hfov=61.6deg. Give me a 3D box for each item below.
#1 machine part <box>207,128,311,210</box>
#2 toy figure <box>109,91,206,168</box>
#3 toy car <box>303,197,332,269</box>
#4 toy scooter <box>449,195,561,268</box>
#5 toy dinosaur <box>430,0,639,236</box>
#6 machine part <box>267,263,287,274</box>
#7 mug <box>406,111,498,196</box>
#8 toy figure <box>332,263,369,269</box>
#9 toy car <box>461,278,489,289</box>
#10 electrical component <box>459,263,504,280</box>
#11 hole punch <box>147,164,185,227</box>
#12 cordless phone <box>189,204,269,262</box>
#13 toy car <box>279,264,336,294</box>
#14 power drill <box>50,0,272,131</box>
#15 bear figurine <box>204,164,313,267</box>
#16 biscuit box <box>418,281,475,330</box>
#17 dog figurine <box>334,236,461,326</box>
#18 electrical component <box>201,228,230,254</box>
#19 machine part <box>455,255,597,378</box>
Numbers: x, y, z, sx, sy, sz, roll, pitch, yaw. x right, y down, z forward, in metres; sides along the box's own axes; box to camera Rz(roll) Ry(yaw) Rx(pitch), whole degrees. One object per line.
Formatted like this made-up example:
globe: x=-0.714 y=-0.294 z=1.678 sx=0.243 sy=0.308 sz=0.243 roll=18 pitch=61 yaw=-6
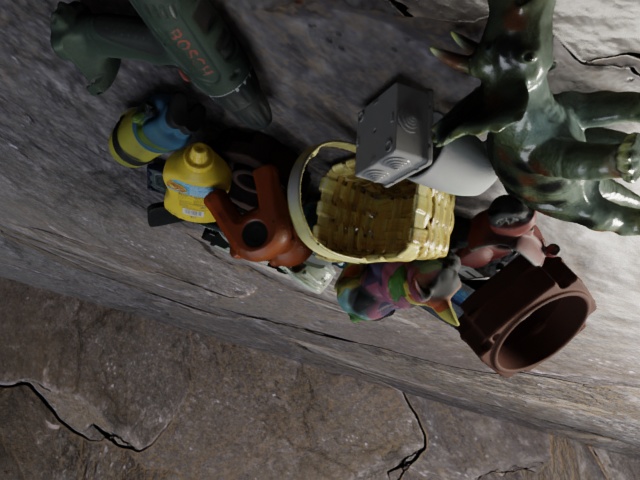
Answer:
machine part: x=-0.102 y=-0.103 z=0.836 sx=0.179 sy=0.056 sz=0.179 roll=15 pitch=158 yaw=6
toy figure: x=-0.237 y=-0.155 z=0.757 sx=0.180 sy=0.089 sz=0.082 roll=-2 pitch=134 yaw=46
toy car: x=-0.002 y=-0.003 z=0.950 sx=0.109 sy=0.103 sz=0.161 roll=20 pitch=157 yaw=-6
toy scooter: x=0.269 y=0.002 z=0.796 sx=0.135 sy=0.075 sz=0.184 roll=26 pitch=154 yaw=-16
toy dinosaur: x=0.244 y=-0.084 z=0.554 sx=0.192 sy=0.131 sz=0.404 roll=15 pitch=167 yaw=38
machine part: x=-0.058 y=0.039 z=1.141 sx=0.039 sy=0.084 sz=0.138 roll=-9 pitch=158 yaw=35
mug: x=0.163 y=-0.102 z=0.627 sx=0.107 sy=0.081 sz=0.109 roll=19 pitch=125 yaw=-32
toy figure: x=0.091 y=0.057 z=1.093 sx=0.154 sy=0.058 sz=0.064 roll=27 pitch=152 yaw=-12
toy car: x=0.280 y=0.093 z=1.015 sx=0.202 sy=0.053 sz=0.089 roll=-5 pitch=177 yaw=41
electrical component: x=0.268 y=0.040 z=0.932 sx=0.119 sy=0.048 sz=0.075 roll=32 pitch=155 yaw=-31
hole punch: x=-0.263 y=-0.085 z=0.987 sx=0.116 sy=0.092 sz=0.142 roll=-9 pitch=164 yaw=-20
cordless phone: x=-0.155 y=-0.028 z=0.925 sx=0.147 sy=0.088 sz=0.184 roll=21 pitch=-178 yaw=33
toy car: x=-0.057 y=0.029 z=1.060 sx=0.201 sy=0.073 sz=0.056 roll=39 pitch=177 yaw=-20
power drill: x=-0.181 y=-0.203 z=0.611 sx=0.208 sy=0.086 sz=0.231 roll=12 pitch=158 yaw=22
bear figurine: x=-0.068 y=-0.024 z=0.807 sx=0.120 sy=0.132 sz=0.196 roll=-26 pitch=174 yaw=14
biscuit box: x=0.193 y=0.082 z=0.967 sx=0.203 sy=0.059 sz=0.062 roll=33 pitch=139 yaw=15
dog figurine: x=0.123 y=0.078 z=0.821 sx=0.108 sy=0.191 sz=0.219 roll=37 pitch=-173 yaw=-22
electrical component: x=-0.178 y=-0.013 z=1.119 sx=0.115 sy=0.058 sz=0.134 roll=29 pitch=156 yaw=-24
machine part: x=0.340 y=0.126 z=0.882 sx=0.201 sy=0.087 sz=0.200 roll=-41 pitch=135 yaw=11
